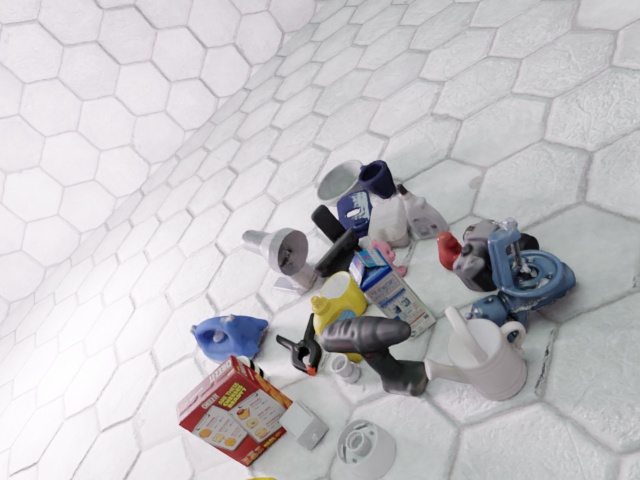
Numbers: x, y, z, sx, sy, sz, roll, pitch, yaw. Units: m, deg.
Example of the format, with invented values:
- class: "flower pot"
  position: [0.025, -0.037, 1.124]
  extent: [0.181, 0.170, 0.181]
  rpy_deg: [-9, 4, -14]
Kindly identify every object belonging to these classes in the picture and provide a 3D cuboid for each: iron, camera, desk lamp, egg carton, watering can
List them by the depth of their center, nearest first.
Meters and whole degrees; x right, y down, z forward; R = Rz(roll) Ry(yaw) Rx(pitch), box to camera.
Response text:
- class: "watering can"
  position: [0.261, 0.189, 0.970]
  extent: [0.173, 0.195, 0.100]
  rpy_deg: [-46, 33, -5]
- class: "camera"
  position: [0.354, 0.024, 1.148]
  extent: [0.136, 0.101, 0.143]
  rpy_deg: [6, 56, 50]
- class: "egg carton"
  position: [0.178, -0.041, 1.443]
  extent: [0.107, 0.070, 0.150]
  rpy_deg: [-20, 39, 31]
- class: "desk lamp"
  position: [-0.099, 0.051, 1.500]
  extent: [0.202, 0.214, 0.118]
  rpy_deg: [3, 54, 49]
- class: "iron"
  position: [-0.266, 0.251, 1.516]
  extent: [0.257, 0.142, 0.119]
  rpy_deg: [-16, 41, 36]

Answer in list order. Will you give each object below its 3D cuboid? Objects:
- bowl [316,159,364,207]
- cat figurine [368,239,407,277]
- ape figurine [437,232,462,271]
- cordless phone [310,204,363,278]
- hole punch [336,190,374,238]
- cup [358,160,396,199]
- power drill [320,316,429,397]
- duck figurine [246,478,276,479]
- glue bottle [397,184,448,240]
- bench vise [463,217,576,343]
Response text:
- class: "bowl"
  position: [0.075, -0.153, 1.679]
  extent: [0.167, 0.075, 0.167]
  rpy_deg: [-28, 35, 22]
- class: "cat figurine"
  position: [0.140, 0.059, 1.323]
  extent: [0.067, 0.118, 0.128]
  rpy_deg: [-13, 43, 38]
- class: "ape figurine"
  position: [0.284, 0.018, 1.239]
  extent: [0.076, 0.092, 0.078]
  rpy_deg: [-26, 36, 25]
- class: "cordless phone"
  position: [0.013, 0.005, 1.459]
  extent: [0.148, 0.186, 0.093]
  rpy_deg: [-49, 33, -9]
- class: "hole punch"
  position: [0.101, -0.067, 1.536]
  extent: [0.108, 0.091, 0.101]
  rpy_deg: [-21, 38, 30]
- class: "cup"
  position: [0.159, -0.162, 1.580]
  extent: [0.092, 0.095, 0.117]
  rpy_deg: [-45, 32, -3]
- class: "power drill"
  position: [0.119, 0.212, 1.083]
  extent: [0.228, 0.209, 0.076]
  rpy_deg: [-6, 47, 43]
- class: "duck figurine"
  position: [-0.122, 0.498, 1.127]
  extent: [0.104, 0.086, 0.077]
  rpy_deg: [15, 63, 53]
- class: "glue bottle"
  position: [0.227, -0.070, 1.327]
  extent: [0.078, 0.174, 0.037]
  rpy_deg: [-13, 43, 38]
- class: "bench vise"
  position: [0.334, 0.075, 0.999]
  extent: [0.207, 0.220, 0.121]
  rpy_deg: [-49, 33, -9]
